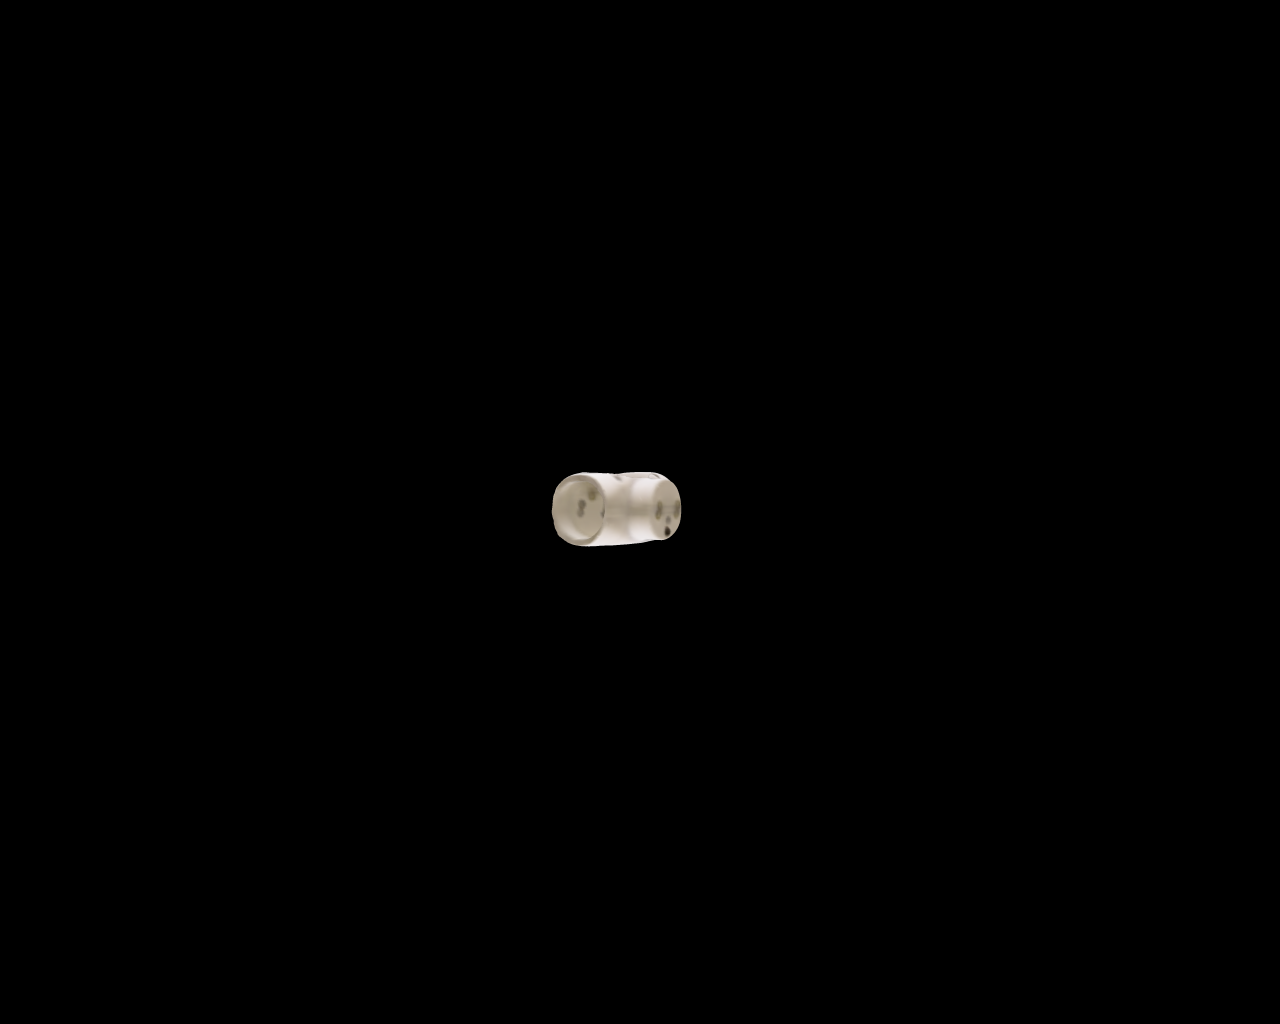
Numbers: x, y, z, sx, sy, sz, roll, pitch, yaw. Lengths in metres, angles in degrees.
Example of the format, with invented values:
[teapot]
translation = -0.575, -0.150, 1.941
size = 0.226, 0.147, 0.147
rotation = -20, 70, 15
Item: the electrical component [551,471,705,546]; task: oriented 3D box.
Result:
[electrical component]
translation = 0.001, -0.003, 0.650
size = 0.079, 0.044, 0.077
rotation = 2, 3, 36
